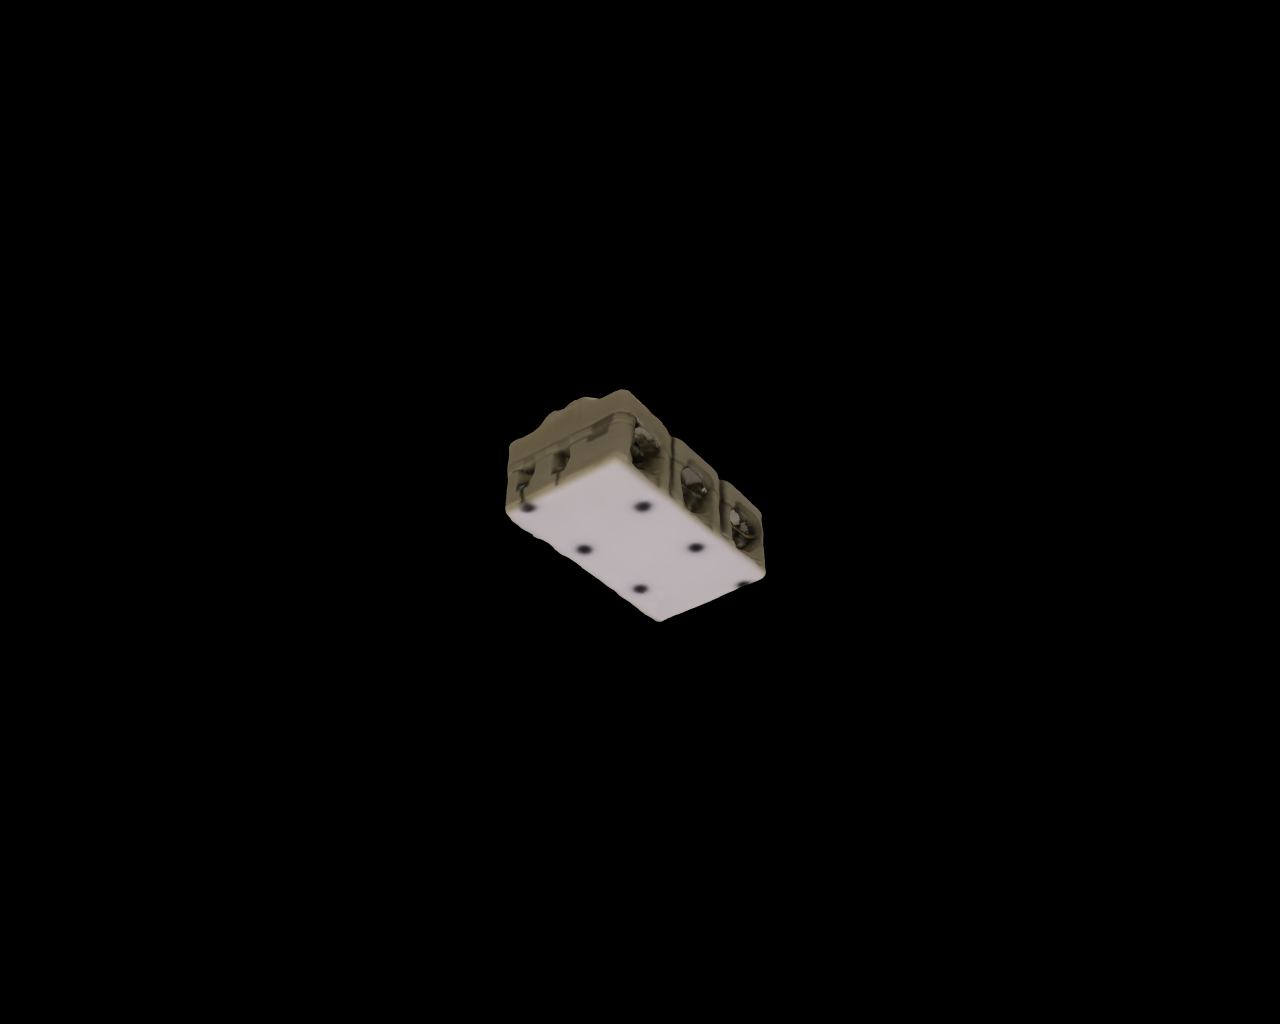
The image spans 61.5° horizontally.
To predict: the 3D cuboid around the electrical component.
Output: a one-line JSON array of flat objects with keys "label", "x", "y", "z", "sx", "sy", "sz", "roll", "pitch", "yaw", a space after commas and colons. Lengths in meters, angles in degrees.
[{"label": "electrical component", "x": 0.001, "y": -0.003, "z": 0.650, "sx": 0.089, "sy": 0.062, "sz": 0.150, "roll": -25, "pitch": -44, "yaw": 28}]
